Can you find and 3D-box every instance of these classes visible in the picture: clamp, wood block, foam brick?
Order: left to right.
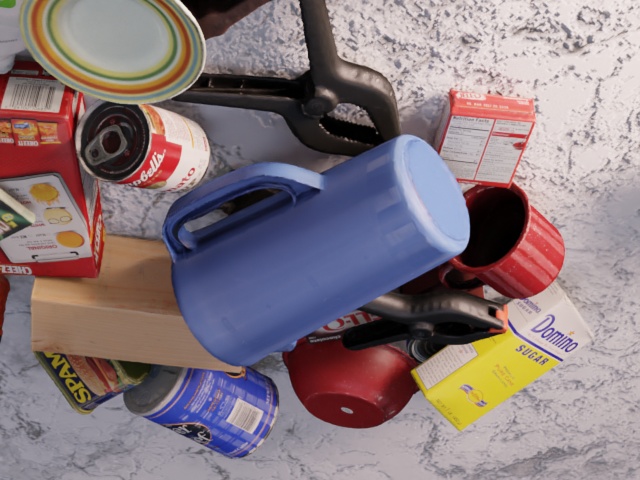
[{"bbox_3d":[-0.170,0.060,1.043,0.206,0.090,0.091,7,140,-9],"label":"wood block"},{"bbox_3d":[-0.014,-0.118,0.864,0.165,0.036,0.209,-26,137,28],"label":"clamp"},{"bbox_3d":[0.092,0.079,1.026,0.171,0.039,0.120,7,155,4],"label":"clamp"},{"bbox_3d":[0.122,0.047,1.059,0.051,0.053,0.078,-26,134,29],"label":"foam brick"}]

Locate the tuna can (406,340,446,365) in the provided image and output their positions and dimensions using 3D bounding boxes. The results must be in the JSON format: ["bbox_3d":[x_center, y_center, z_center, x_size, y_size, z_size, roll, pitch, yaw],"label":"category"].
[{"bbox_3d":[0.134,0.102,1.142,0.086,0.033,0.086,0,141,0],"label":"tuna can"}]

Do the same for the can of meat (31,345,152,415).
[{"bbox_3d":[-0.237,0.121,1.121,0.084,0.057,0.102,-29,99,27],"label":"can of meat"}]

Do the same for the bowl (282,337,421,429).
[{"bbox_3d":[0.032,0.164,1.175,0.162,0.055,0.162,9,148,6],"label":"bowl"}]

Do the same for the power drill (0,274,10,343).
[{"bbox_3d":[-0.370,0.141,1.083,0.057,0.184,0.188,21,146,-21],"label":"power drill"}]

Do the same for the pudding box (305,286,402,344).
[{"bbox_3d":[0.030,0.061,1.085,0.113,0.039,0.090,-9,141,10],"label":"pudding box"}]

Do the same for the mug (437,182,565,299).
[{"bbox_3d":[0.162,0.011,0.982,0.117,0.093,0.081,-39,134,19],"label":"mug"}]

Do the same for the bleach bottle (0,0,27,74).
[{"bbox_3d":[-0.244,-0.212,0.727,0.102,0.068,0.251,5,143,-6],"label":"bleach bottle"}]

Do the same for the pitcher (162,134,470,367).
[{"bbox_3d":[-0.006,0.001,0.906,0.243,0.145,0.149,-27,166,28],"label":"pitcher"}]

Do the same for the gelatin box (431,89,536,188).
[{"bbox_3d":[0.137,-0.086,0.912,0.073,0.030,0.089,5,141,-5],"label":"gelatin box"}]

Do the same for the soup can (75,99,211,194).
[{"bbox_3d":[-0.140,-0.075,0.860,0.069,0.068,0.102,-18,171,20],"label":"soup can"}]

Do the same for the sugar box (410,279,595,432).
[{"bbox_3d":[0.191,0.120,1.108,0.176,0.048,0.093,-35,136,10],"label":"sugar box"}]

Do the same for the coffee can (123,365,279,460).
[{"bbox_3d":[-0.129,0.168,1.166,0.103,0.103,0.140,-30,133,31],"label":"coffee can"}]

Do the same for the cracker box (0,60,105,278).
[{"bbox_3d":[-0.277,-0.058,0.910,0.164,0.072,0.214,3,142,-2],"label":"cracker box"}]
